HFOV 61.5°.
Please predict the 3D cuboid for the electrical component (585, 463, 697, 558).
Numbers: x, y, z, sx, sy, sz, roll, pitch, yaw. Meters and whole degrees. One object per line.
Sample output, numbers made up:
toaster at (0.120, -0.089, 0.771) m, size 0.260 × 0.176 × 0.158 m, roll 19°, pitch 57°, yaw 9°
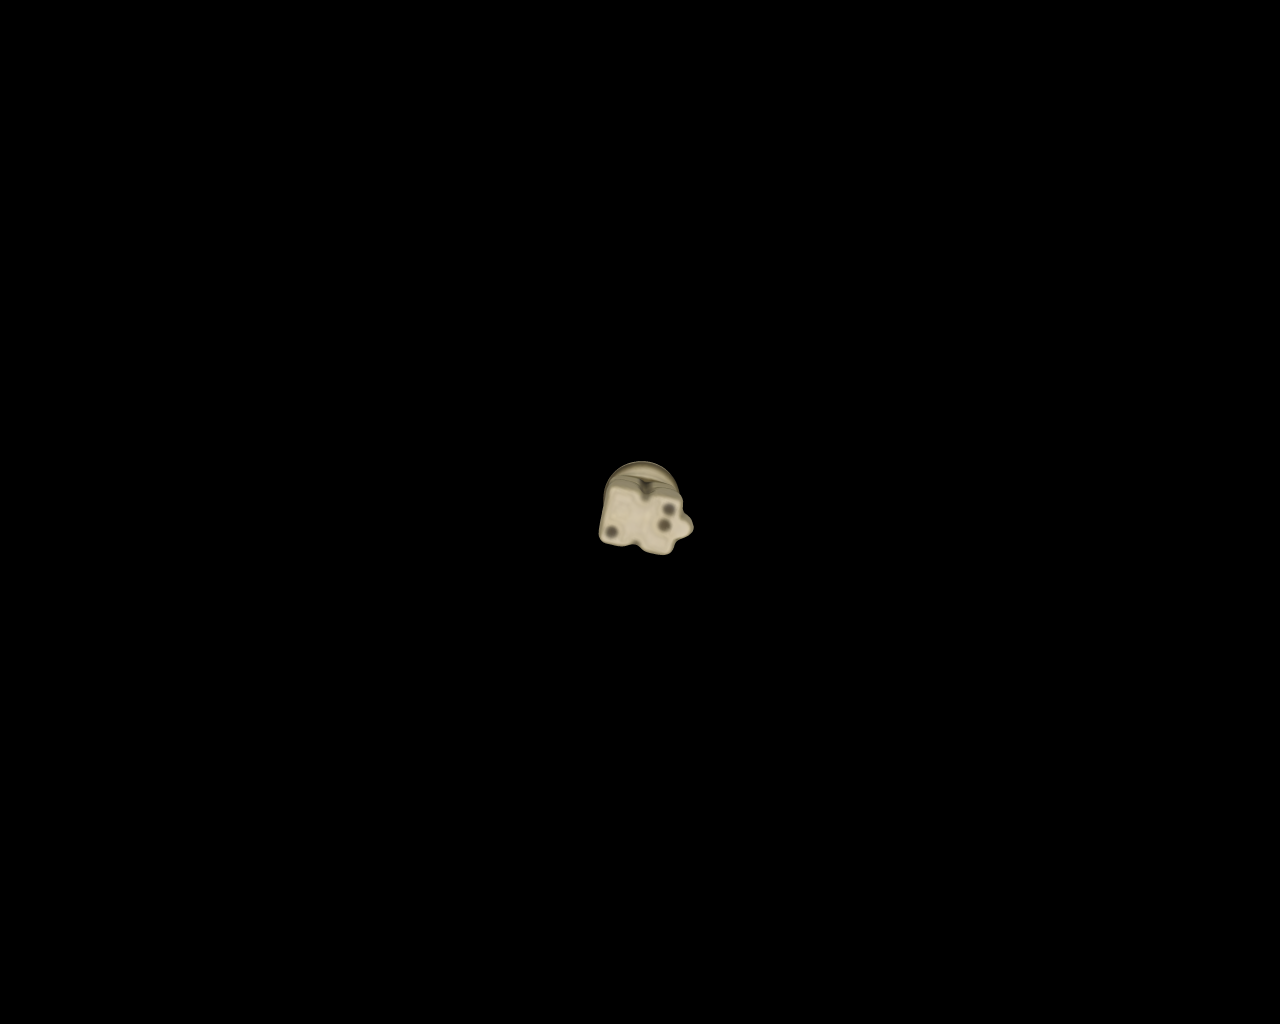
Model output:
electrical component at (0.001, -0.003, 0.650) m, size 0.066 × 0.048 × 0.055 m, roll 13°, pitch 16°, yaw -4°
